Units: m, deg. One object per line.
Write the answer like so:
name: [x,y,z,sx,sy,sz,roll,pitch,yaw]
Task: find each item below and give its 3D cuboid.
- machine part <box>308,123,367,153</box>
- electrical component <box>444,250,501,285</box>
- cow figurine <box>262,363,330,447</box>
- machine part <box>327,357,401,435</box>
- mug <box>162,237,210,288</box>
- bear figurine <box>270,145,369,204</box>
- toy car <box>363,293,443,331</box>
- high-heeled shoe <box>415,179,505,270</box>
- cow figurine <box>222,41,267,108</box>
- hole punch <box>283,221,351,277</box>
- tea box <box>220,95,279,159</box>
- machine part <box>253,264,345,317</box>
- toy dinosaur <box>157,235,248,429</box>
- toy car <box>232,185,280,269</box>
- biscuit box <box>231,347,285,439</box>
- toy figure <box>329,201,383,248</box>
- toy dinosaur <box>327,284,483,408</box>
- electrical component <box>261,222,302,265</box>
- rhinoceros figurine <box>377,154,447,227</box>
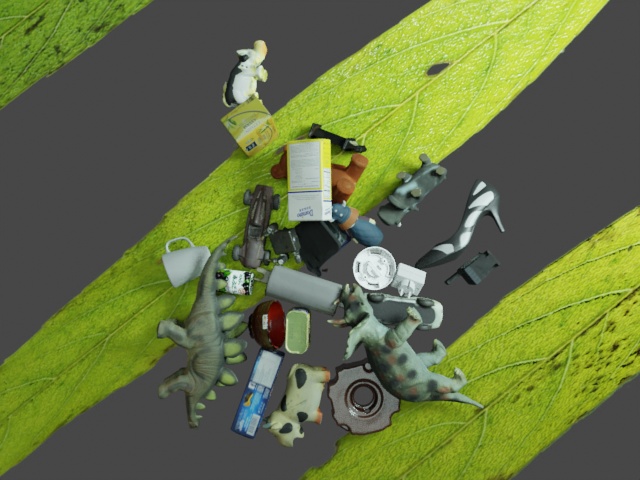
machine part: [0.042,-0.236,1.271,0.139,0.084,0.039,24,111,11]
electrical component: [0.351,0.077,1.243,0.119,0.075,0.048,-40,85,-5]
cow figurine: [-0.057,0.378,1.232,0.127,0.085,0.194,13,90,-4]
machine part: [0.101,0.362,1.243,0.179,0.056,0.179,0,88,2]
mug: [-0.310,0.045,1.262,0.107,0.081,0.109,-19,79,-11]
bear figurine: [-0.006,-0.165,1.241,0.196,0.132,0.120,32,61,-1]
toy car: [0.184,0.166,1.252,0.202,0.056,0.073,6,94,3]
high-heeled shoe: [0.311,-0.038,1.255,0.249,0.086,0.145,-26,70,5]
cow figurine: [-0.178,-0.395,1.285,0.098,0.068,0.167,8,86,8]
hole punch: [-0.003,-0.004,1.258,0.116,0.092,0.142,-40,89,30]
tea box: [-0.155,-0.253,1.223,0.098,0.169,0.068,-38,87,1]
machine part: [-0.037,0.117,1.247,0.243,0.079,0.079,18,88,0]
toy dinosaur: [-0.263,0.219,1.223,0.199,0.105,0.470,3,102,-6]
toy car: [-0.150,-0.032,1.272,0.089,0.053,0.202,11,88,4]
biscuit box: [-0.143,0.350,1.245,0.059,0.063,0.202,20,88,1]
toy figure: [0.078,-0.037,1.240,0.154,0.058,0.064,36,73,-23]
toy dinosaur: [0.180,0.270,1.171,0.192,0.131,0.404,-35,97,8]
electrical component: [-0.090,0.010,1.235,0.078,0.045,0.102,-1,111,32]
rhinoceros figurine: [0.210,-0.112,1.242,0.190,0.112,0.073,-44,71,-8]
